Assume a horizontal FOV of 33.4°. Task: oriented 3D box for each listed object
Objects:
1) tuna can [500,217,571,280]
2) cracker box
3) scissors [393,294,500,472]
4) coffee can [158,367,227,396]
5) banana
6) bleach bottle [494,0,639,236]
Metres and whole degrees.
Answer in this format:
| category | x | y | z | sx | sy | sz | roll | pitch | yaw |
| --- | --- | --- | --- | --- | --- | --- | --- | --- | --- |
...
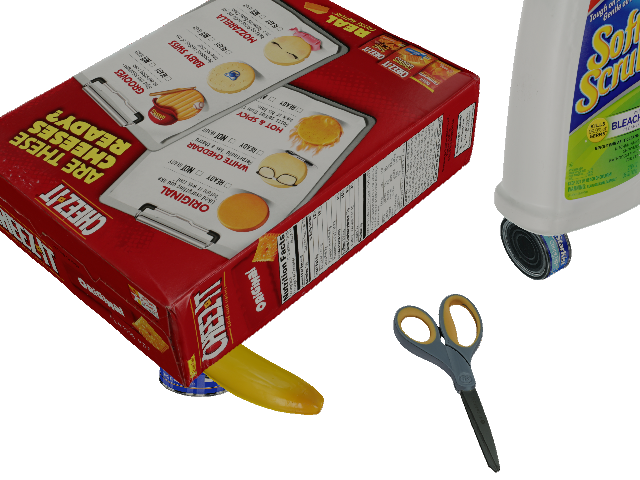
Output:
| category | x | y | z | sx | sy | sz | roll | pitch | yaw |
| --- | --- | --- | --- | --- | --- | --- | --- | --- | --- |
| tuna can | 0.245 | 0.002 | 1.220 | 0.033 | 0.086 | 0.086 | -28 | 10 | -20 |
| cracker box | -0.047 | -0.045 | 0.561 | 0.164 | 0.072 | 0.213 | 34 | 57 | 30 |
| scissors | 0.114 | 0.125 | 0.989 | 0.096 | 0.016 | 0.201 | 5 | 44 | 1 |
| coffee can | -0.151 | 0.112 | 1.350 | 0.103 | 0.140 | 0.103 | 4 | 19 | -2 |
| banana | -0.073 | 0.086 | 0.861 | 0.069 | 0.037 | 0.198 | -14 | 32 | -26 |
| bleach bottle | 0.162 | -0.133 | 0.662 | 0.102 | 0.251 | 0.068 | -18 | 32 | -23 |
